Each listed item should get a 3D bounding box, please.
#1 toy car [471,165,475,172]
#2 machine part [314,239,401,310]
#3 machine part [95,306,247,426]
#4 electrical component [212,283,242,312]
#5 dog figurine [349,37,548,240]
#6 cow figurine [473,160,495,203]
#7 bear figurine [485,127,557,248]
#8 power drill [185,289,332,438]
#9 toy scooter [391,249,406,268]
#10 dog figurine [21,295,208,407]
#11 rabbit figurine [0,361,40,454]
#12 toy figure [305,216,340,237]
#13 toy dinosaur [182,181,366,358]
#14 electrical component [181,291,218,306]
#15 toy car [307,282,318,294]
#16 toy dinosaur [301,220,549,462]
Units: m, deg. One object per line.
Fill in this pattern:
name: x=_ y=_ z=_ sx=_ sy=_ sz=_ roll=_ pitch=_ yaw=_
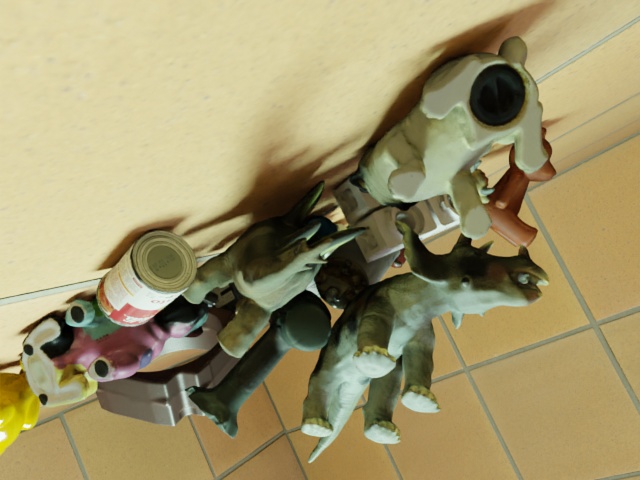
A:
toy car: x=0.148 y=-0.077 z=0.844 sx=0.202 sy=0.056 sz=0.073 roll=-28 pitch=165 yaw=9
machine part: x=0.058 y=0.032 z=0.761 sx=0.079 sy=0.079 sz=0.243 roll=-30 pitch=-177 yaw=28
machine part: x=-0.229 y=0.184 z=0.828 sx=0.202 sy=0.087 sz=0.201 roll=3 pitch=-156 yaw=22
electrical component: x=-0.137 y=0.080 z=0.896 sx=0.119 sy=0.075 sz=0.048 roll=-27 pitch=173 yaw=37
dog figurine: x=0.107 y=-0.103 z=0.511 sx=0.172 sy=0.121 sz=0.191 roll=-51 pitch=-161 yaw=6
cow figurine: x=0.214 y=-0.079 z=0.946 sx=0.195 sy=0.085 sz=0.127 roll=-20 pitch=176 yaw=-28
bear figurine: x=0.378 y=-0.097 z=0.988 sx=0.196 sy=0.132 sz=0.120 roll=-52 pitch=173 yaw=4
power drill: x=-0.073 y=0.146 z=0.696 sx=0.207 sy=0.086 sz=0.232 roll=-40 pitch=-174 yaw=-17
toy scooter: x=0.140 y=0.014 z=1.130 sx=0.075 sy=0.135 sz=0.184 roll=22 pitch=147 yaw=-20
dog figurine: x=-0.255 y=0.125 z=0.727 sx=0.191 sy=0.108 sz=0.219 roll=-30 pitch=173 yaw=24
rabbit figurine: x=-0.463 y=0.228 z=0.824 sx=0.162 sy=0.122 sz=0.173 roll=-40 pitch=-179 yaw=23
toy figure: x=-0.003 y=-0.004 z=0.850 sx=0.064 sy=0.057 sz=0.154 roll=13 pitch=174 yaw=3
toy dinosaur: x=-0.051 y=0.022 z=0.590 sx=0.198 sy=0.105 sz=0.471 roll=-41 pitch=-173 yaw=2
electrical component: x=-0.176 y=0.056 z=0.681 sx=0.063 sy=0.094 sz=0.021 roll=12 pitch=-105 yaw=60
toy car: x=-0.039 y=0.088 z=1.155 sx=0.109 sy=0.103 sz=0.161 roll=-24 pitch=170 yaw=-5
toy dinosaur: x=0.067 y=0.117 z=0.625 sx=0.404 sy=0.131 sz=0.192 roll=-51 pitch=-166 yaw=47
